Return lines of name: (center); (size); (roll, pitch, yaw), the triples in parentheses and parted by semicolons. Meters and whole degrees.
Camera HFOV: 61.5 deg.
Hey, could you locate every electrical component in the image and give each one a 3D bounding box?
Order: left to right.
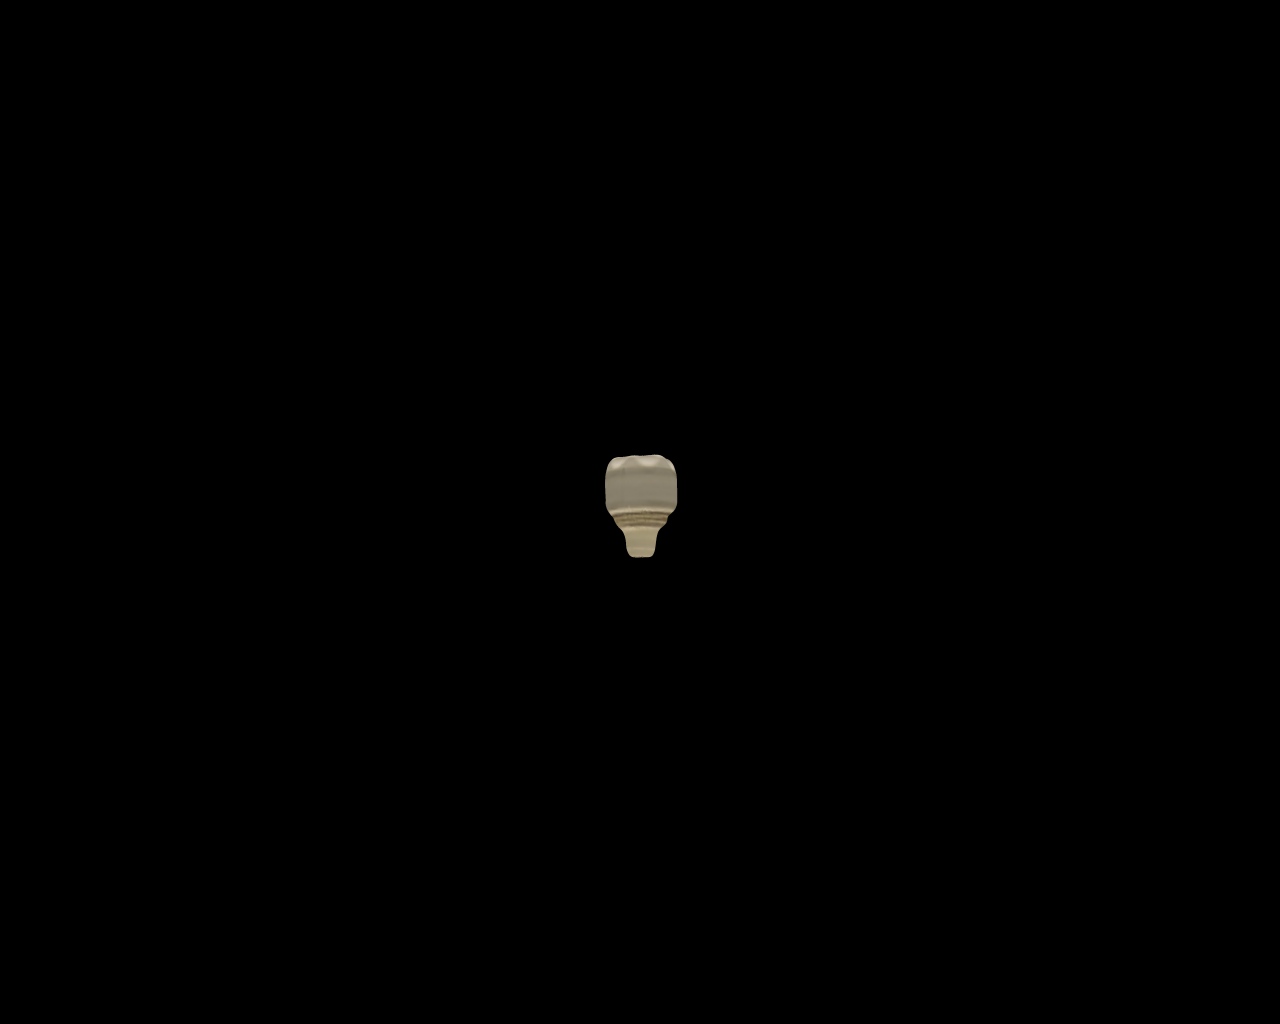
electrical component: (0.001, -0.003, 0.650); (0.043, 0.062, 0.043); (0, -7, 0)
